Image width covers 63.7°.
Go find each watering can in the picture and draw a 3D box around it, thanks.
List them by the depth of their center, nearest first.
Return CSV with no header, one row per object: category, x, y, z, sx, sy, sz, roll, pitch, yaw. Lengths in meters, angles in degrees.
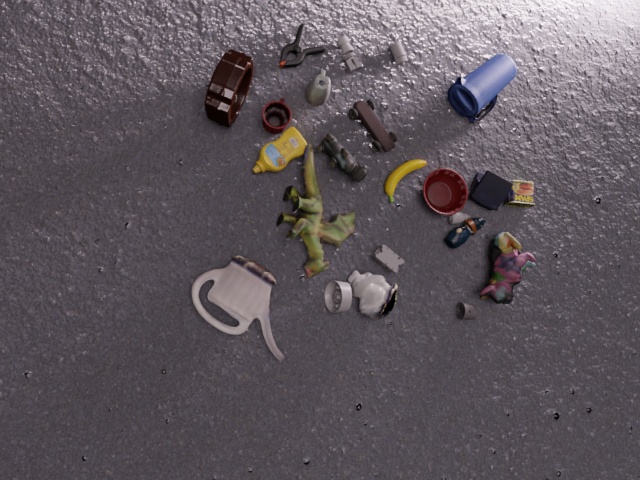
watering can,-0.210,0.190,1.549,0.347,0.103,0.227,33,77,-4

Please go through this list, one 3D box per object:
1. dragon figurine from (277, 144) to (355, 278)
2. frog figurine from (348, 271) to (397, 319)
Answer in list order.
dragon figurine,0.005,-0.083,1.654,0.241,0.122,0.414,21,79,-25
frog figurine,0.159,0.172,1.642,0.160,0.121,0.138,22,86,29
